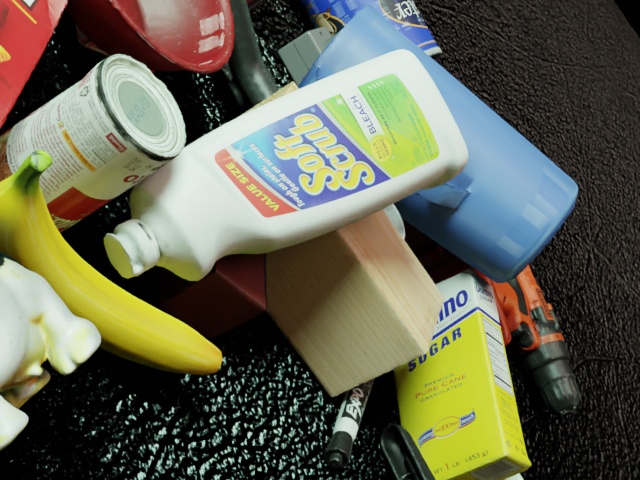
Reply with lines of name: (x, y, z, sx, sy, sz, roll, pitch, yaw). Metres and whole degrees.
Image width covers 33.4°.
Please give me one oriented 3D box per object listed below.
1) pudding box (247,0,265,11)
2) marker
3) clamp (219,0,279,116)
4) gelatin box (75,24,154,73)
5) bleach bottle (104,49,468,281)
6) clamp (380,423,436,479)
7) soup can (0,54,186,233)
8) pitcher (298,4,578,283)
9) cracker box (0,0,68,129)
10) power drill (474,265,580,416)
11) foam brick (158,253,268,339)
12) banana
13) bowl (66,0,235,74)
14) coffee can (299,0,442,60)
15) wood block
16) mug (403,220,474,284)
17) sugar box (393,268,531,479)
pudding box: (-0.060, -0.275, 0.958, 0.039, 0.090, 0.113, 6, 60, -57)
marker: (0.024, 0.129, 0.803, 0.020, 0.020, 0.121, 53, 28, -17)
clamp: (-0.060, -0.127, 0.853, 0.120, 0.039, 0.171, -142, -149, -71)
gelatin box: (-0.148, -0.172, 0.777, 0.073, 0.030, 0.089, 15, 54, -56)
bleach bottle: (-0.021, -0.036, 0.678, 0.250, 0.068, 0.102, -30, 94, -33)
clamp: (0.086, 0.229, 0.742, 0.210, 0.036, 0.164, 45, 27, 16)
soup can: (-0.135, -0.052, 0.606, 0.068, 0.102, 0.068, 42, 32, -34)
pitcher: (0.089, -0.072, 0.892, 0.243, 0.145, 0.149, 38, 65, 3)
cracker box: (-0.227, -0.125, 0.548, 0.164, 0.072, 0.213, 47, 30, -28)
power drill: (0.196, 0.092, 1.099, 0.187, 0.057, 0.184, 19, 45, -57)
foam brick: (-0.071, 0.016, 0.710, 0.051, 0.053, 0.078, 39, 34, -38)
banana: (-0.127, 0.026, 0.585, 0.197, 0.070, 0.037, 55, 42, -46)
bowl: (-0.127, -0.174, 0.714, 0.162, 0.055, 0.162, 42, 35, -39)
coffee can: (0.046, -0.225, 1.082, 0.140, 0.103, 0.102, 62, 27, 0)
wood block: (-0.005, 0.001, 0.794, 0.206, 0.091, 0.090, 54, 27, -13)
mug: (0.104, 0.003, 0.991, 0.093, 0.082, 0.117, 59, 27, -5)
sugar box: (0.109, 0.119, 0.880, 0.048, 0.093, 0.176, 34, 37, -43)
